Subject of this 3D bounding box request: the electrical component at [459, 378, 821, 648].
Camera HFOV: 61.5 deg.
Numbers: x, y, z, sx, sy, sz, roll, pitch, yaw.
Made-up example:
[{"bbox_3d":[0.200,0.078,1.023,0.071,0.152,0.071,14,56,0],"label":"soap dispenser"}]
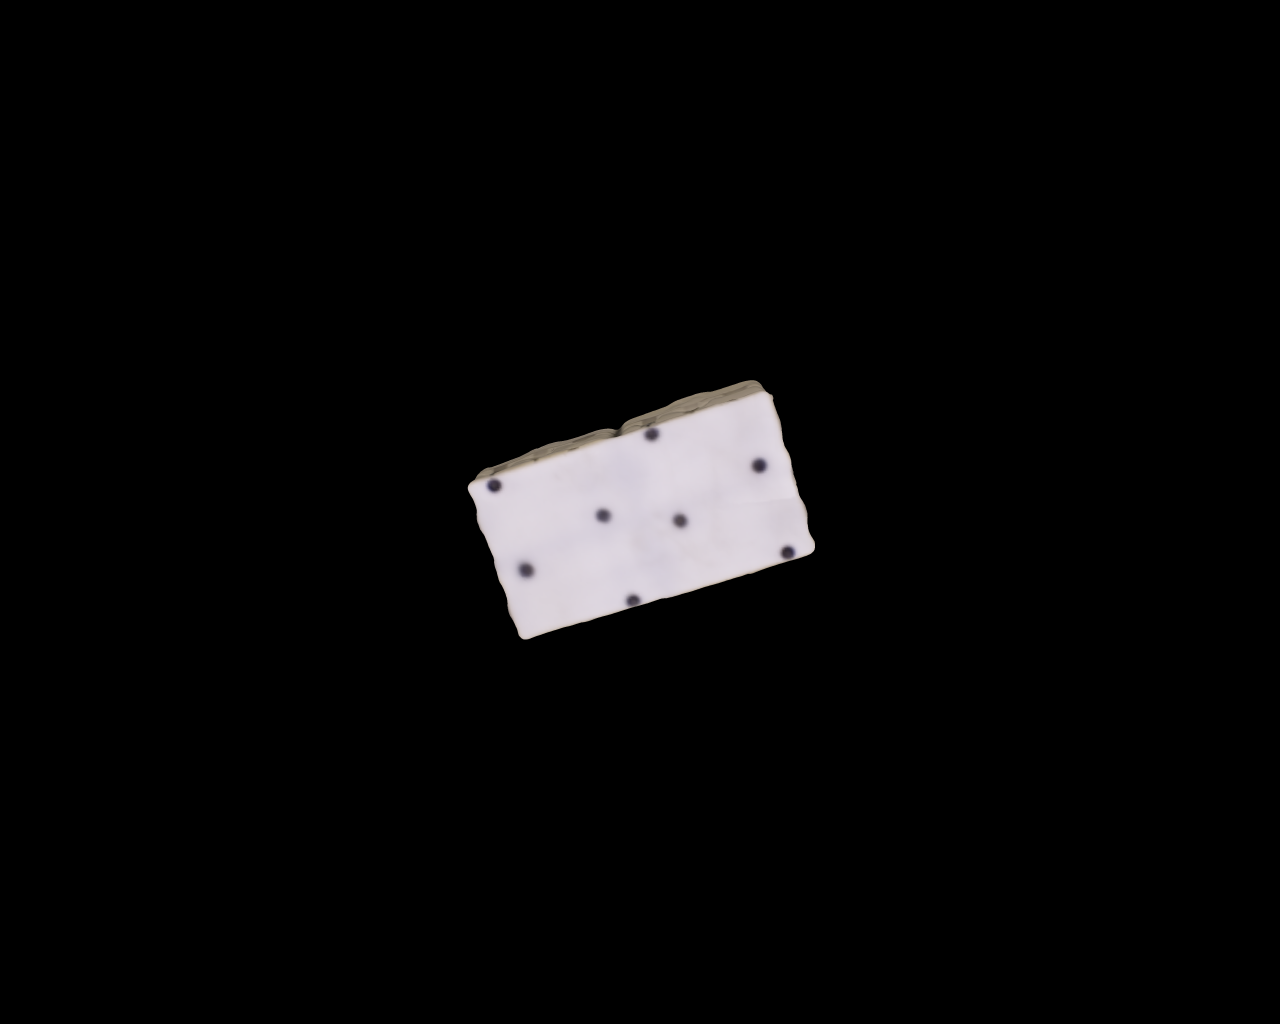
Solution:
[{"bbox_3d":[0.001,-0.003,0.650,0.186,0.105,0.060,-18,11,4],"label":"electrical component"}]
